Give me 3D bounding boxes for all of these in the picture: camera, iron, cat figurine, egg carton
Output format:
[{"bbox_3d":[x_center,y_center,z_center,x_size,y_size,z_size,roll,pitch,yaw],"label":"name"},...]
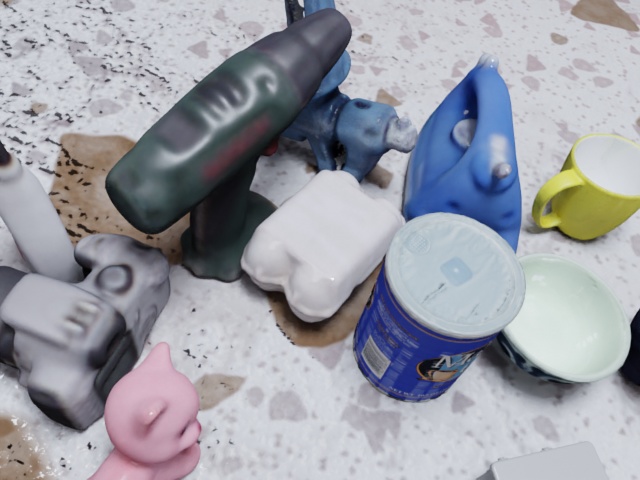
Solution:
[{"bbox_3d":[-0.207,0.051,0.446,0.136,0.101,0.143,20,55,5],"label":"camera"},{"bbox_3d":[0.160,-0.109,0.589,0.118,0.141,0.258,10,55,-2],"label":"iron"},{"bbox_3d":[-0.126,0.140,0.389,0.067,0.118,0.128,28,56,10],"label":"cat figurine"},{"bbox_3d":[0.005,0.002,0.533,0.107,0.069,0.150,35,58,15],"label":"egg carton"}]

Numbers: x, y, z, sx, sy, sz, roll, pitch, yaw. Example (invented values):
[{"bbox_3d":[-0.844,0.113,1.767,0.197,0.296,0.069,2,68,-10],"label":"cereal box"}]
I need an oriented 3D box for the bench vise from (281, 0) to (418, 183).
[{"bbox_3d":[0.008,-0.170,0.558,0.207,0.220,0.121,17,55,3],"label":"bench vise"}]

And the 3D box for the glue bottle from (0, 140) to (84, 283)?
[{"bbox_3d":[-0.233,-0.025,0.449,0.037,0.173,0.078,-35,67,-27],"label":"glue bottle"}]

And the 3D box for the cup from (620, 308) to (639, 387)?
[{"bbox_3d":[0.312,0.105,0.498,0.092,0.095,0.117,-5,57,-12],"label":"cup"}]

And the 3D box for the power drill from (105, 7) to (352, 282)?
[{"bbox_3d":[-0.066,-0.064,0.481,0.075,0.208,0.230,37,59,16],"label":"power drill"}]
